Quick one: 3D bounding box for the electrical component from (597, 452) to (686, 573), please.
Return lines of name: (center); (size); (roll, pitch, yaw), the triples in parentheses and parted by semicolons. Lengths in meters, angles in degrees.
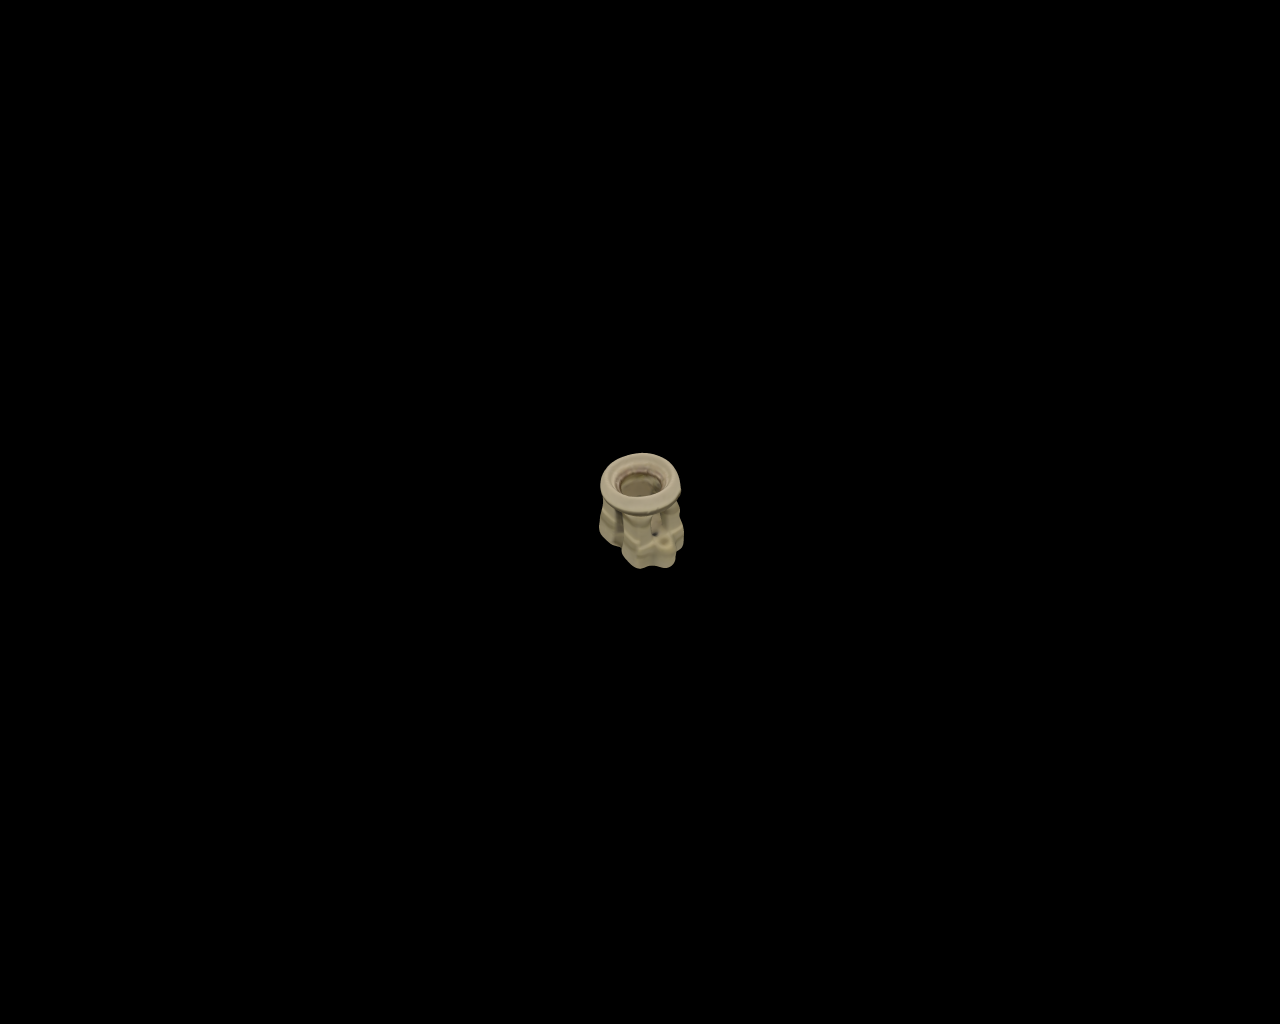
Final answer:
electrical component: (0.001, -0.003, 0.650); (0.048, 0.055, 0.066); (-27, 49, -26)
